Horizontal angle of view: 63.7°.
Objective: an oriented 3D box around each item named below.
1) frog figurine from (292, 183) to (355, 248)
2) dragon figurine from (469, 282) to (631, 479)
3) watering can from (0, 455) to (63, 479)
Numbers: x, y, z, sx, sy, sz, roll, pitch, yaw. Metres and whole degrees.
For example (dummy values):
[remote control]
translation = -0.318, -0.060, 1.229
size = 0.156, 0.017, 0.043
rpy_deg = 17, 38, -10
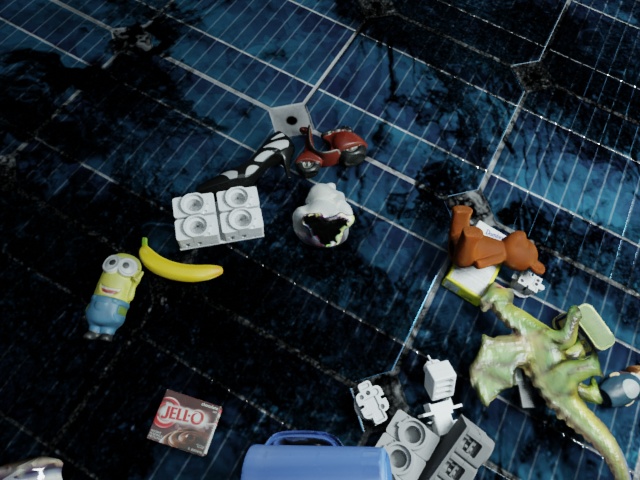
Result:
[frog figurine]
translation = 0.004, -0.059, 1.165
size = 0.137, 0.120, 0.163
rpy_deg = -15, 31, -3
[dragon figurine]
translation = 0.413, 0.265, 0.994
size = 0.242, 0.120, 0.419
rpy_deg = -10, 61, 8
[watering can]
translation = -0.455, 0.471, 0.844
size = 0.348, 0.102, 0.228
rpy_deg = -12, 65, -10
